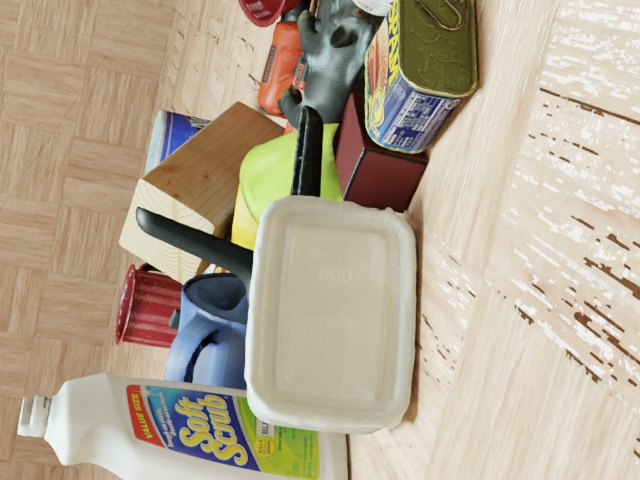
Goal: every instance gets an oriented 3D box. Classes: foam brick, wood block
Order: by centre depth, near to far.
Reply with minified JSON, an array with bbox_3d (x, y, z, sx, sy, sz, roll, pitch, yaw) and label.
[{"bbox_3d":[0.044,-0.068,0.819,0.078,0.053,0.051,-97,23,-49],"label":"foam brick"},{"bbox_3d":[-0.110,-0.054,1.124,0.205,0.090,0.091,-50,-11,-52],"label":"wood block"}]

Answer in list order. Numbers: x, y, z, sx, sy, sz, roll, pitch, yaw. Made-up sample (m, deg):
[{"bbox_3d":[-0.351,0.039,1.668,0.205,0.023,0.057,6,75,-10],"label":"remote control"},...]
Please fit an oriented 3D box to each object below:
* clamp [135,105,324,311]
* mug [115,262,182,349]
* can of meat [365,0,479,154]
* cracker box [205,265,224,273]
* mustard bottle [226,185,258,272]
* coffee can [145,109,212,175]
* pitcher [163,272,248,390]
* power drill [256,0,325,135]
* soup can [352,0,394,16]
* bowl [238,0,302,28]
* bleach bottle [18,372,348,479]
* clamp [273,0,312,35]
[{"bbox_3d":[-0.037,0.021,0.839,0.210,0.164,0.036,67,170,-11],"label":"clamp"},{"bbox_3d":[-0.183,0.072,1.216,0.117,0.081,0.093,-98,26,-47],"label":"mug"},{"bbox_3d":[0.069,-0.124,0.761,0.084,0.057,0.102,122,154,-59],"label":"can of meat"},{"bbox_3d":[-0.104,0.082,1.223,0.164,0.072,0.214,-99,25,-47],"label":"cracker box"},{"bbox_3d":[-0.050,-0.031,1.040,0.096,0.058,0.192,-53,-14,-33],"label":"mustard bottle"},{"bbox_3d":[-0.145,-0.103,1.362,0.103,0.140,0.103,-170,90,-75],"label":"coffee can"},{"bbox_3d":[-0.084,0.161,0.970,0.145,0.149,0.243,-128,47,-67],"label":"pitcher"},{"bbox_3d":[-0.010,-0.184,1.089,0.188,0.057,0.184,-135,60,-73],"label":"power drill"},{"bbox_3d":[0.062,-0.212,0.823,0.102,0.068,0.068,-164,85,-76],"label":"soup can"},{"bbox_3d":[-0.044,-0.313,1.154,0.162,0.055,0.162,33,127,57],"label":"bowl"},{"bbox_3d":[-0.106,0.160,0.831,0.068,0.250,0.102,117,158,-46],"label":"bleach bottle"},{"bbox_3d":[-0.035,-0.236,1.248,0.120,0.039,0.171,-145,66,-72],"label":"clamp"}]
